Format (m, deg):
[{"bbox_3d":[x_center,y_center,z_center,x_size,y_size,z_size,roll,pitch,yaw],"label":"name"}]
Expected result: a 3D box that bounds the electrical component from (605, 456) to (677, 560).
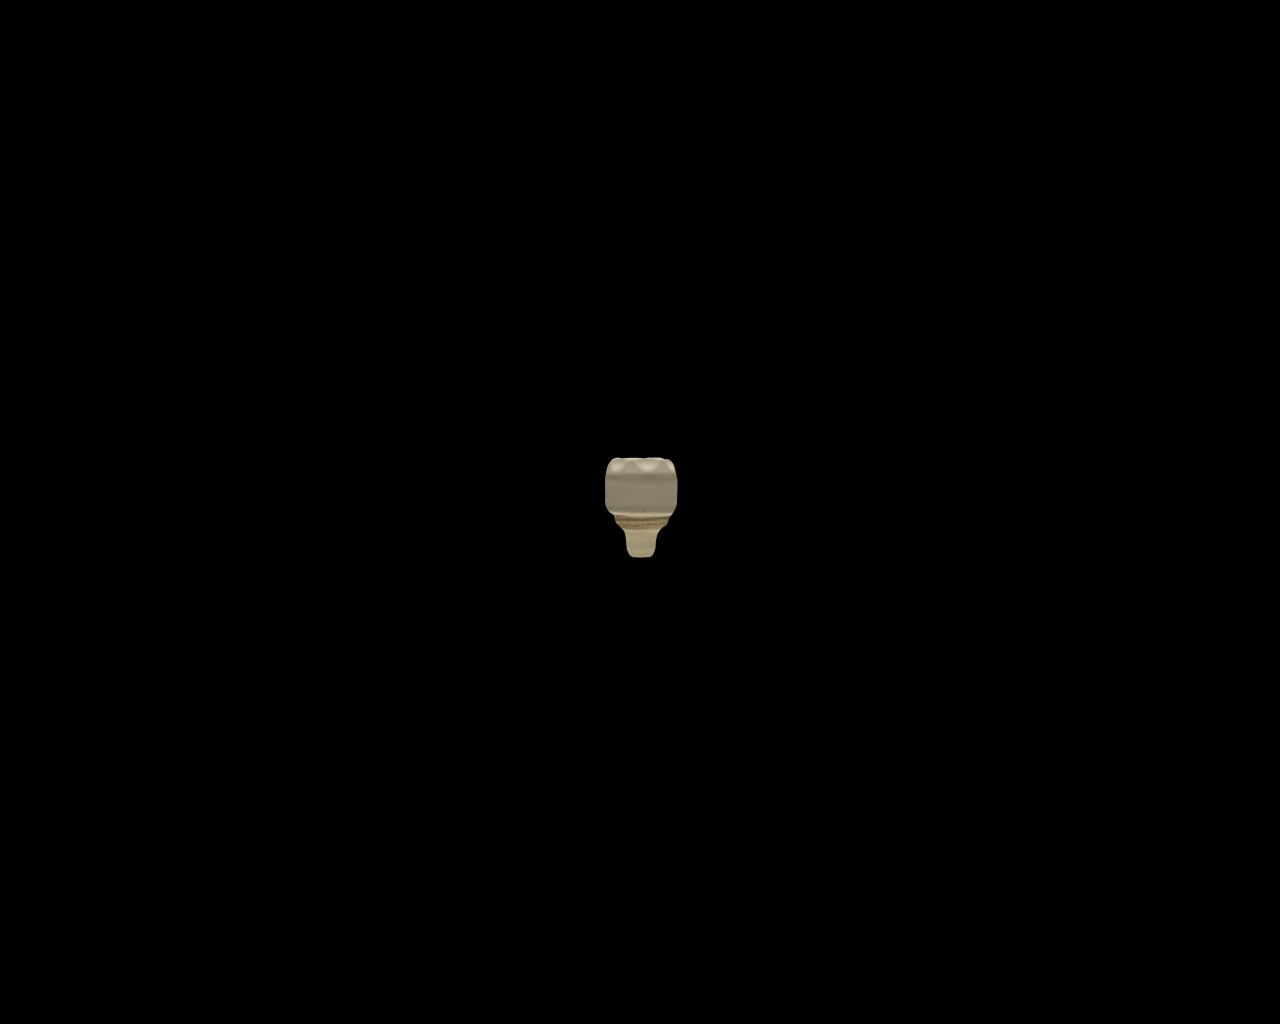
[{"bbox_3d":[0.001,-0.003,0.650,0.043,0.062,0.043,0,2,0],"label":"electrical component"}]
